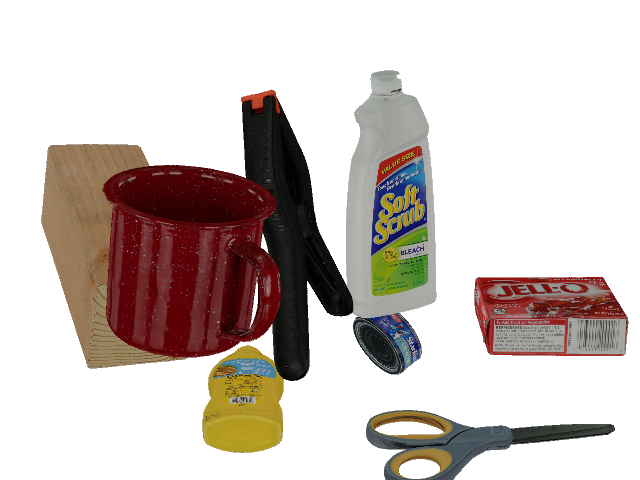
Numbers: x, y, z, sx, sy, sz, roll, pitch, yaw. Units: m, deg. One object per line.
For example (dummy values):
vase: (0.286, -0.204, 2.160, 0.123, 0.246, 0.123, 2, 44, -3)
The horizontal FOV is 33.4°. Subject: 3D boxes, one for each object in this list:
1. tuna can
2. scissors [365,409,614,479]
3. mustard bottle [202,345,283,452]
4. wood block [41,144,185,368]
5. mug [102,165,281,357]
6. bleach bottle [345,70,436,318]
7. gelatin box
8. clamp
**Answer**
tuna can: (0.079, 0.118, 1.274, 0.033, 0.086, 0.086, -36, 17, -25)
scissors: (0.135, 0.169, 0.851, 0.202, 0.016, 0.096, 4, 32, 8)
mustard bottle: (-0.095, 0.189, 1.348, 0.096, 0.058, 0.191, -2, 26, 0)
wood block: (-0.181, 0.007, 0.943, 0.090, 0.091, 0.206, -3, 37, -26)
mug: (-0.066, 0.016, 0.582, 0.117, 0.081, 0.093, 24, 26, 34)
bleach bottle: (0.067, -0.050, 1.114, 0.102, 0.251, 0.068, -11, 22, -15)
gelatin box: (0.148, 0.048, 0.698, 0.089, 0.030, 0.073, 0, 18, 3)
clamp: (-0.020, -0.011, 0.829, 0.036, 0.210, 0.164, -11, 4, 16)
